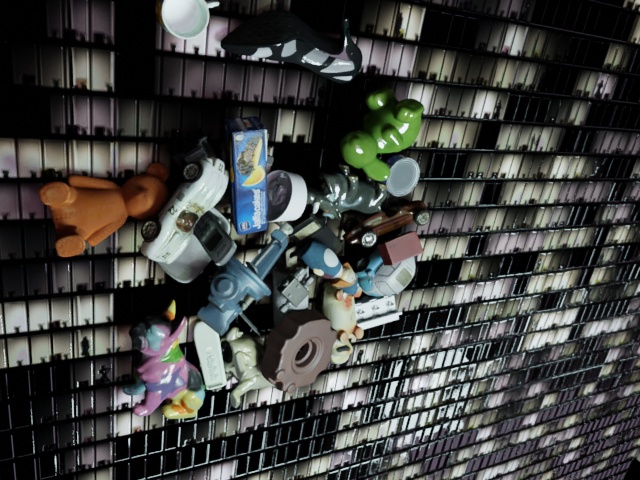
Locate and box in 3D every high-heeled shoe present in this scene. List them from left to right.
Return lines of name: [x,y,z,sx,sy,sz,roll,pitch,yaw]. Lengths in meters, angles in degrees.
high-heeled shoe: [-0.044,-0.321,0.948,0.249,0.086,0.145,-9,151,-6]

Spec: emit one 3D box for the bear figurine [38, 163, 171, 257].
bear figurine: [-0.330,-0.055,0.870,0.196,0.132,0.120,-12,103,-17]

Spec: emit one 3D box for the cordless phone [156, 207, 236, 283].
cordless phone: [-0.209,0.022,0.939,0.088,0.184,0.146,37,93,-37]

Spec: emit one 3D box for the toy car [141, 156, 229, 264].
toy car: [-0.223,-0.050,0.895,0.201,0.056,0.073,-54,156,0]

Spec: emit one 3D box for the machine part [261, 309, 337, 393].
machine part: [-0.040,0.229,1.119,0.179,0.056,0.179,-23,125,-38]

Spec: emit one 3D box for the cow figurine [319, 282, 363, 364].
cow figurine: [0.035,0.188,1.215,0.085,0.127,0.194,-11,104,-32]

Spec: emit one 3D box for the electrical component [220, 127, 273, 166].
electrical component: [-0.134,-0.164,0.977,0.102,0.045,0.078,5,91,-33]

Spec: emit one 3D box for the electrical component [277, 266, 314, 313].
electrical component: [-0.054,0.100,1.068,0.094,0.021,0.063,-48,131,-7]

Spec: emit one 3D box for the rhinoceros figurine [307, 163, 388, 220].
rhinoceros figurine: [0.047,-0.094,1.100,0.190,0.073,0.112,3,122,-31]

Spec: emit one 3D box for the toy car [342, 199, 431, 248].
toy car: [0.142,-0.042,1.165,0.202,0.089,0.053,-20,122,-18]

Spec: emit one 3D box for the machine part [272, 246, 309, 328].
machine part: [-0.063,0.126,1.142,0.079,0.079,0.242,-12,120,-24]

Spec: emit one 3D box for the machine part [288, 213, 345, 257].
machine part: [-0.002,-0.003,1.125,0.084,0.039,0.138,-39,133,18]

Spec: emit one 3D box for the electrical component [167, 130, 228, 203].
electrical component: [-0.207,-0.125,0.951,0.075,0.048,0.119,-37,127,-7]

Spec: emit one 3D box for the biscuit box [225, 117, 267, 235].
biscuit box: [-0.127,-0.108,0.938,0.059,0.063,0.202,-11,126,-18]

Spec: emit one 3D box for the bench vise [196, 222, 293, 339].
bench vise: [-0.134,0.069,1.027,0.240,0.129,0.223,-51,162,-15]

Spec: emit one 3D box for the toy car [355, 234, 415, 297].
toy car: [0.163,0.070,1.226,0.161,0.103,0.109,-43,128,-1]

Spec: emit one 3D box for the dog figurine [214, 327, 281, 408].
dog figurine: [-0.127,0.257,1.174,0.190,0.121,0.172,-10,123,-41]

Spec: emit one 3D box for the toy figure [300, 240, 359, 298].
toy figure: [0.027,0.062,1.106,0.154,0.058,0.064,38,78,-19]

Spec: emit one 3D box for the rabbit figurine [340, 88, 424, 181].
rabbit figurine: [0.100,-0.196,1.048,0.170,0.121,0.159,-35,149,-27]

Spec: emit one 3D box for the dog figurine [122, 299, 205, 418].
dog figurine: [-0.291,0.232,1.053,0.191,0.109,0.219,15,104,-33]
